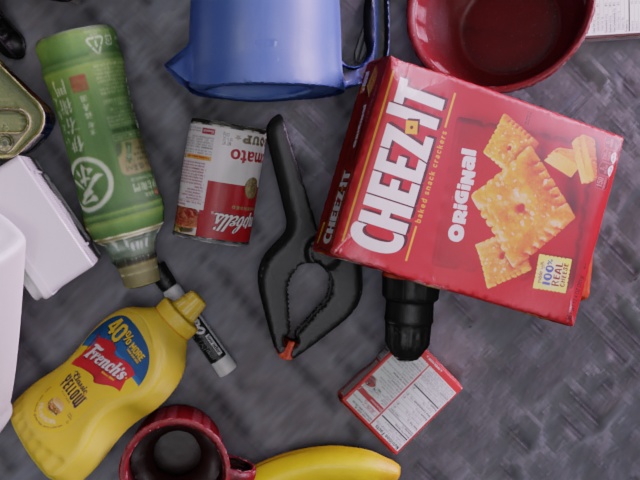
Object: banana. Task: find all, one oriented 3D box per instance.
[{"bbox_3d":[-0.027,0.226,0.964,0.198,0.037,0.069,-26,97,-1],"label":"banana"}]

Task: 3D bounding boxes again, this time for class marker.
[{"bbox_3d":[-0.116,0.069,0.952,0.020,0.020,0.121,-34,97,-2],"label":"marker"}]

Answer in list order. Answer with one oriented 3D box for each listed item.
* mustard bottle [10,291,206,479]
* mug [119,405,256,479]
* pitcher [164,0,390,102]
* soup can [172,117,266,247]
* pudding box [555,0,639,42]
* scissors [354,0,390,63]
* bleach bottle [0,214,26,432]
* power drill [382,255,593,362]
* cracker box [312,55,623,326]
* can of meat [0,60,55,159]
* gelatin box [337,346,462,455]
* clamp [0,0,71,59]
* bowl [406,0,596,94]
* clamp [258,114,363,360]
[{"bbox_3d":[-0.173,0.115,0.917,0.191,0.096,0.058,-43,140,-2],"label":"mustard bottle"},{"bbox_3d":[-0.113,0.193,0.931,0.117,0.081,0.093,9,94,-6],"label":"mug"},{"bbox_3d":[-0.035,-0.236,0.886,0.145,0.149,0.243,2,92,33],"label":"pitcher"},{"bbox_3d":[-0.086,-0.050,0.921,0.068,0.068,0.102,9,94,-6],"label":"soup can"},{"bbox_3d":[0.258,-0.224,0.955,0.113,0.039,0.090,-4,96,-3],"label":"pudding box"},{"bbox_3d":[0.056,-0.265,0.943,0.096,0.016,0.202,36,90,-6],"label":"scissors"},{"bbox_3d":[-0.293,0.082,0.865,0.103,0.068,0.251,31,131,17],"label":"bleach bottle"},{"bbox_3d":[0.145,0.016,0.939,0.187,0.057,0.184,1,98,-17],"label":"power drill"},{"bbox_3d":[0.122,-0.037,0.863,0.213,0.072,0.164,17,88,-14],"label":"cracker box"},{"bbox_3d":[-0.272,-0.116,0.889,0.057,0.084,0.102,-45,97,-1],"label":"can of meat"},{"bbox_3d":[0.072,0.138,0.970,0.089,0.030,0.073,-44,99,-1],"label":"gelatin box"},{"bbox_3d":[-0.278,-0.212,0.843,0.171,0.120,0.039,30,48,-37],"label":"clamp"},{"bbox_3d":[0.158,-0.194,0.920,0.162,0.055,0.162,-5,76,20],"label":"bowl"},{"bbox_3d":[-0.006,0.001,0.948,0.164,0.036,0.210,27,89,-7],"label":"clamp"}]
